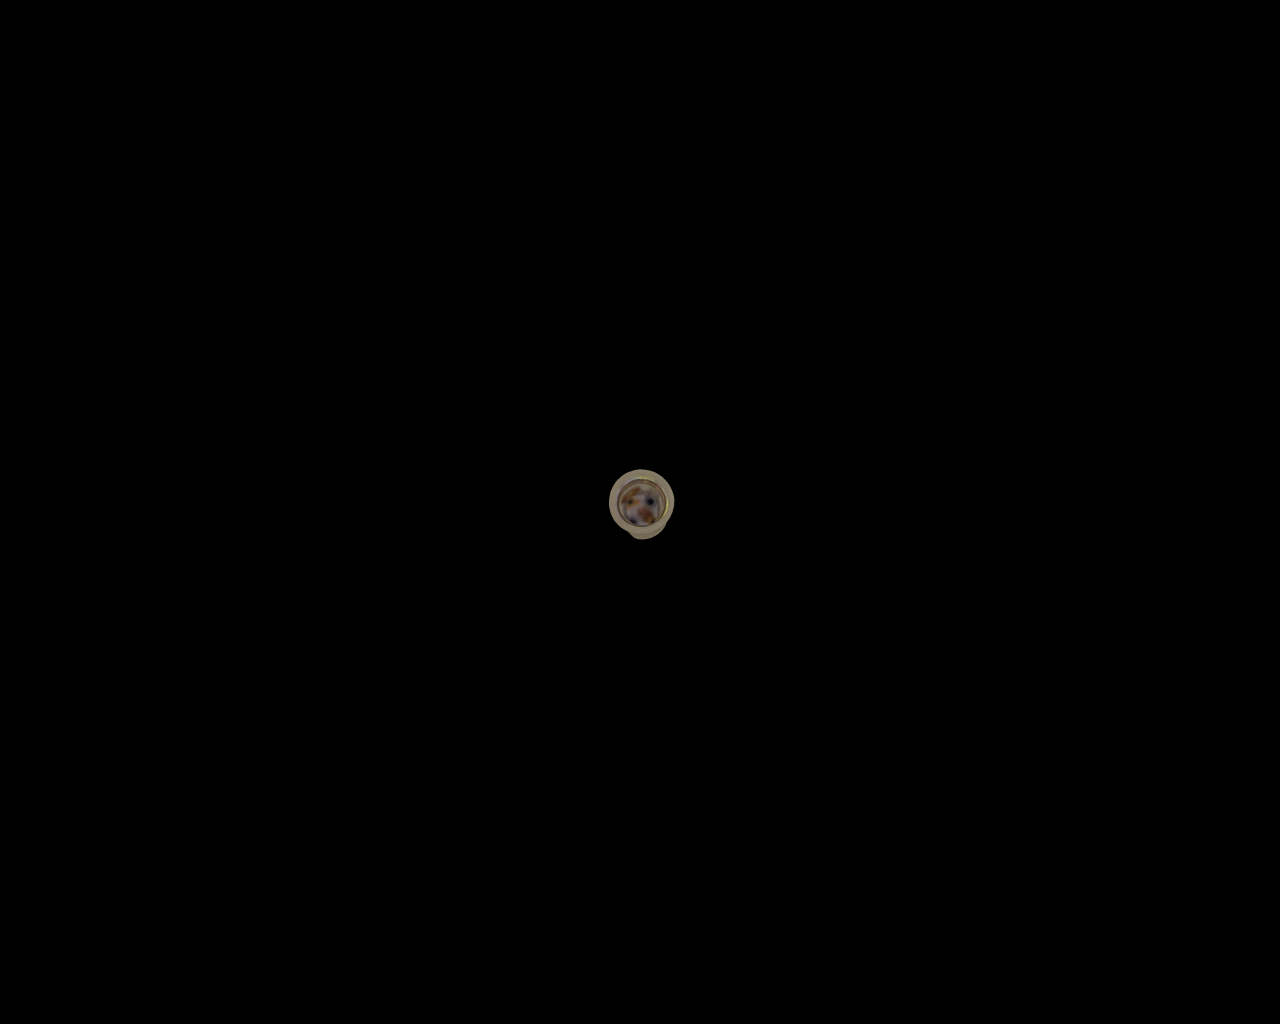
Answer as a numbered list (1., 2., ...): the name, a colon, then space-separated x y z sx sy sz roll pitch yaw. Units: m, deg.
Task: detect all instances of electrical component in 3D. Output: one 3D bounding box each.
1. electrical component: 0.001 -0.003 0.650 0.040 0.040 0.046 0 -12 0
